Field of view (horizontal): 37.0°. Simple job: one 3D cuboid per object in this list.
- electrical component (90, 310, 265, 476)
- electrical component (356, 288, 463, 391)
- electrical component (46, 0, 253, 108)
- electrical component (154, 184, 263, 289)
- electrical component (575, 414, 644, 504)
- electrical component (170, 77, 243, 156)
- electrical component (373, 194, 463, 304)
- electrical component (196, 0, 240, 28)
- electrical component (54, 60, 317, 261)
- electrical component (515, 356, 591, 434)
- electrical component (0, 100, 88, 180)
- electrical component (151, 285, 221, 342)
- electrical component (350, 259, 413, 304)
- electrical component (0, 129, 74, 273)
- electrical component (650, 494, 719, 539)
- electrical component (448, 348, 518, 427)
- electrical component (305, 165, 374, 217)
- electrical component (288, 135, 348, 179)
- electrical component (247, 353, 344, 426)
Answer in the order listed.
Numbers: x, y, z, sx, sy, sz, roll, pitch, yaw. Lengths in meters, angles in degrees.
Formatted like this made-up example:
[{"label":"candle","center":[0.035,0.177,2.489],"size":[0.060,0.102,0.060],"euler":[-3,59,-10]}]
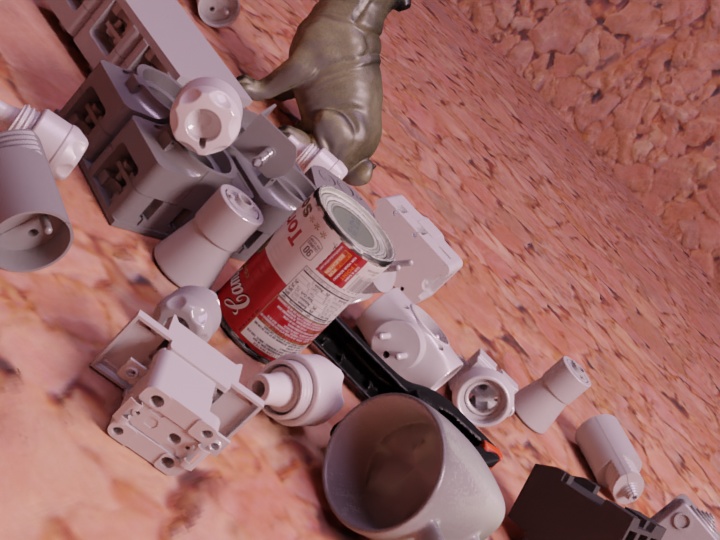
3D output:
[{"label":"electrical component","center":[-0.093,0.064,0.538],"size":[0.081,0.042,0.063],"euler":[39,22,-16]},{"label":"electrical component","center":[0.032,0.055,0.797],"size":[0.077,0.044,0.079],"euler":[50,12,13]},{"label":"electrical component","center":[-0.165,-0.167,0.823],"size":[0.150,0.062,0.089],"euler":[53,21,22]},{"label":"electrical component","center":[-0.092,-0.022,0.675],"size":[0.044,0.065,0.044],"euler":[39,20,-17]},{"label":"electrical component","center":[0.229,0.173,0.964],"size":[0.043,0.043,0.081],"euler":[31,24,-35]},{"label":"electrical component","center":[-0.095,-0.100,0.674],"size":[0.043,0.043,0.062],"euler":[39,20,-18]},{"label":"electrical component","center":[0.043,-0.020,0.966],"size":[0.089,0.050,0.056],"euler":[48,20,8]},{"label":"electrical component","center":[-0.151,-0.290,1.126],"size":[0.043,0.043,0.081],"euler":[33,23,-32]},{"label":"electrical component","center":[-0.106,-0.070,0.752],"size":[0.186,0.060,0.105],"euler":[16,34,-54]},{"label":"electrical component","center":[0.170,0.107,0.945],"size":[0.044,0.065,0.044],"euler":[39,21,-17]},{"label":"electrical component","center":[-0.194,-0.081,0.637],"size":[0.061,0.035,0.035],"euler":[35,22,-20]},{"label":"electrical component","center":[-0.096,0.025,0.621],"size":[0.035,0.035,0.061],"euler":[44,17,-4]},{"label":"electrical component","center":[0.000,0.000,0.783],"size":[0.077,0.079,0.044],"euler":[-22,104,-57]},{"label":"electrical component","center":[-0.183,-0.042,0.567],"size":[0.043,0.043,0.081],"euler":[23,30,-48]},{"label":"electrical component","center":[0.233,0.226,0.788],"size":[0.099,0.100,0.048],"euler":[51,7,16]},{"label":"electrical component","center":[0.098,0.096,0.854],"size":[0.066,0.048,0.055],"euler":[44,12,-2]},{"label":"electrical component","center":[-0.029,-0.040,0.862],"size":[0.080,0.051,0.080],"euler":[39,20,-17]},{"label":"electrical component","center":[-0.043,-0.098,0.975],"size":[0.061,0.035,0.035],"euler":[41,20,-4]},{"label":"electrical component","center":[-0.040,0.070,0.630],"size":[0.062,0.043,0.043],"euler":[11,39,-56]}]
